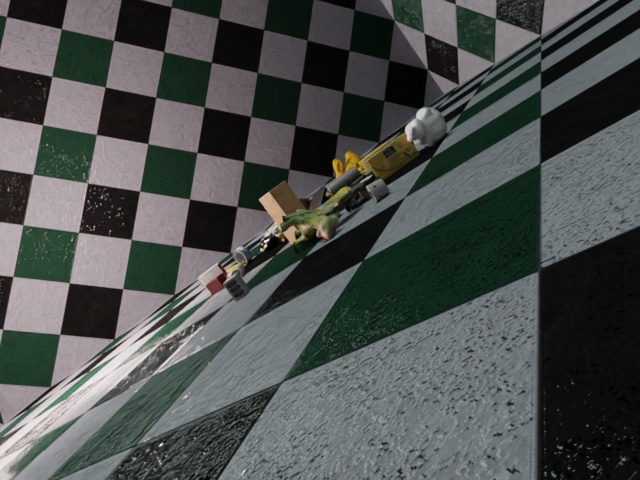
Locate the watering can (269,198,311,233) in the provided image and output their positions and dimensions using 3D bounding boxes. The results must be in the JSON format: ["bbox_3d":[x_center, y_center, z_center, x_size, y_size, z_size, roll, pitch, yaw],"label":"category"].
[{"bbox_3d":[-0.114,-0.145,2.516,0.221,0.103,0.354,-26,13,48],"label":"watering can"}]

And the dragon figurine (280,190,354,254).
[{"bbox_3d":[0.005,-0.082,1.622,0.241,0.121,0.417,-27,18,12],"label":"dragon figurine"}]

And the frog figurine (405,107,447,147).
[{"bbox_3d":[0.364,-0.391,1.783,0.123,0.136,0.160,3,10,34],"label":"frog figurine"}]
